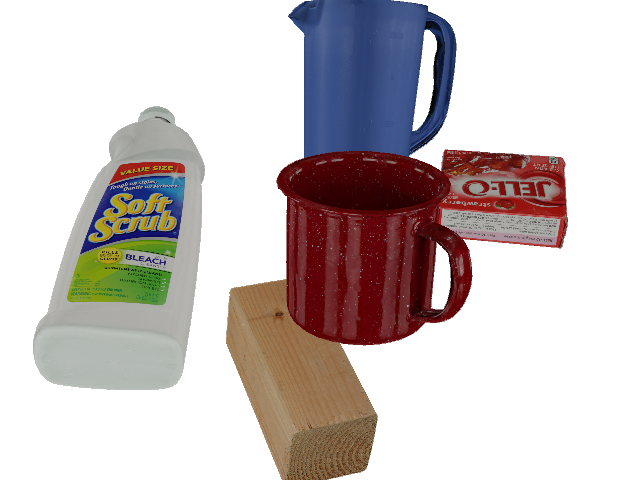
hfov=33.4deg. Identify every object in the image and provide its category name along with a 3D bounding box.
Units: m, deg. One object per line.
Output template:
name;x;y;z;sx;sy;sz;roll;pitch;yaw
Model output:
bleach bottle;-0.139;-0.010;0.785;0.102;0.251;0.068;4;-44;-6
mug;0.032;0.008;0.578;0.117;0.081;0.093;20;30;35
wood block;-0.025;0.142;1.111;0.090;0.090;0.206;-9;43;-19
pitcher;0.052;-0.140;1.153;0.149;0.243;0.144;8;11;25
gelatin box;0.128;-0.031;0.755;0.089;0.030;0.073;5;39;7
